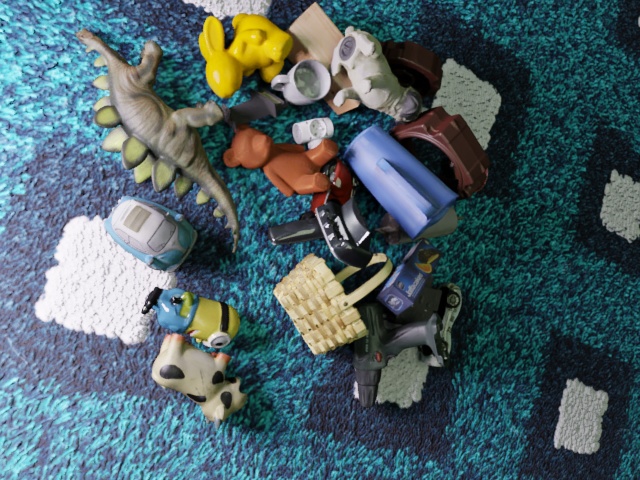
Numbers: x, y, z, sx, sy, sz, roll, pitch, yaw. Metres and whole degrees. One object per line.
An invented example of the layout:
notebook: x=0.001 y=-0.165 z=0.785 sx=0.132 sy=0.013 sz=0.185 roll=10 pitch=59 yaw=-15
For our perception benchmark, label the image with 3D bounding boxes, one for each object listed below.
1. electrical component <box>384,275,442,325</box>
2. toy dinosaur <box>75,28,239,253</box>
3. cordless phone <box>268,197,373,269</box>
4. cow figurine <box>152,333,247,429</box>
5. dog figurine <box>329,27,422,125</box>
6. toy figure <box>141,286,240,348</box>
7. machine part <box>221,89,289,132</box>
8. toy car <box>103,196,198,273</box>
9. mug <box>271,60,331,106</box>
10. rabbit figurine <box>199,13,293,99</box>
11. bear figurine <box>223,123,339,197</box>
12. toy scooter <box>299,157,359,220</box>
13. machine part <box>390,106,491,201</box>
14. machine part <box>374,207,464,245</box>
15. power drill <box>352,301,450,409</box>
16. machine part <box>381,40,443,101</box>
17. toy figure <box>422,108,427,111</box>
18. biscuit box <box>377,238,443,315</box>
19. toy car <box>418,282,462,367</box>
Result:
electrical component: x=0.217 y=0.137 z=1.243 sx=0.115 sy=0.058 sz=0.134 roll=19 pitch=80 yaw=-28
toy dinosaur: x=-0.276 y=-0.189 z=0.976 sx=0.471 sy=0.105 sz=0.198 roll=46 pitch=77 yaw=-9
cordless phone: x=-0.002 y=-0.002 z=1.032 sx=0.184 sy=0.147 sz=0.088 roll=-12 pitch=137 yaw=-9
cow figurine: x=-0.219 y=0.266 z=0.997 sx=0.195 sy=0.085 sz=0.127 roll=33 pitch=68 yaw=-25
dog figurine: x=0.126 y=-0.333 z=1.096 sx=0.190 sy=0.121 sz=0.172 roll=2 pitch=92 yaw=-41
toy figure: x=-0.233 y=0.138 z=0.996 sx=0.180 sy=0.082 sz=0.089 roll=31 pitch=77 yaw=-21
machine part: x=-0.133 y=-0.261 z=1.059 sx=0.084 sy=0.039 sz=0.139 roll=38 pitch=49 yaw=19
toy car: x=-0.300 y=-0.023 z=0.934 sx=0.162 sy=0.103 sz=0.109 roll=32 pitch=73 yaw=2
mug: x=-0.047 y=-0.309 z=1.092 sx=0.109 sy=0.107 sz=0.080 roll=-7 pitch=90 yaw=-22
rabbit figurine: x=-0.158 y=-0.353 z=1.029 sx=0.162 sy=0.122 sz=0.173 roll=41 pitch=72 yaw=-15
bear figurine: x=-0.080 y=-0.168 z=1.062 sx=0.195 sy=0.132 sz=0.120 roll=30 pitch=62 yaw=-29
toy scooter: x=0.036 y=-0.077 z=1.146 sx=0.135 sy=0.075 sz=0.184 roll=21 pitch=82 yaw=-25
machine part: x=0.253 y=-0.179 z=1.188 sx=0.087 sy=0.201 sz=0.200 roll=-46 pitch=108 yaw=-27
machine part: x=0.231 y=-0.038 z=1.245 sx=0.243 sy=0.079 sz=0.079 roll=-11 pitch=93 yaw=-26
power drill: x=0.168 y=0.241 z=1.151 sx=0.086 sy=0.207 sz=0.232 roll=3 pitch=78 yaw=-61
machine part: x=0.181 y=-0.369 z=1.180 sx=0.179 sy=0.179 sz=0.056 roll=20 pitch=77 yaw=-26
toy figure: x=0.263 y=-0.284 z=1.280 sx=0.154 sy=0.058 sz=0.064 roll=-3 pitch=101 yaw=-29
biscuit box: x=0.198 y=0.076 z=1.160 sx=0.063 sy=0.059 sz=0.203 roll=42 pitch=44 yaw=2
toy car: x=0.284 y=0.197 z=1.266 sx=0.056 sy=0.073 sz=0.201 roll=21 pitch=79 yaw=-22
